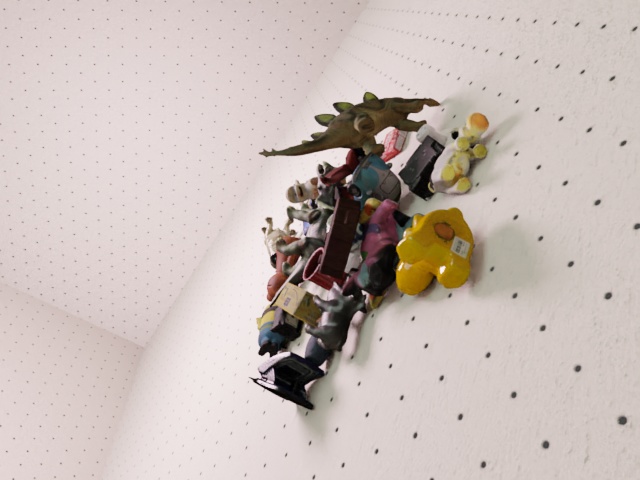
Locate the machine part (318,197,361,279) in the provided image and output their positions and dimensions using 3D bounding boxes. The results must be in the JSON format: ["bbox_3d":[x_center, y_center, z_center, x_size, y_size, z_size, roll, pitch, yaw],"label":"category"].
[{"bbox_3d":[0.041,-0.007,1.144,0.179,0.056,0.179,-162,87,-89],"label":"machine part"}]

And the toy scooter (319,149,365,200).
[{"bbox_3d":[0.068,-0.134,1.344,0.135,0.183,0.075,-20,30,-15],"label":"toy scooter"}]

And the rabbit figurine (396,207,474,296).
[{"bbox_3d":[0.182,0.023,0.940,0.173,0.122,0.162,112,177,-49],"label":"rabbit figurine"}]

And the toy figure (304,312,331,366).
[{"bbox_3d":[0.009,0.204,1.198,0.057,0.064,0.154,82,-154,-51],"label":"toy figure"}]

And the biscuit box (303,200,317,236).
[{"bbox_3d":[-0.015,-0.066,1.678,0.059,0.063,0.203,-54,18,20],"label":"biscuit box"}]

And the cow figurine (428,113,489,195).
[{"bbox_3d":[0.275,-0.169,1.064,0.167,0.068,0.098,-62,12,-11],"label":"cow figurine"}]

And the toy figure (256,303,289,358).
[{"bbox_3d":[-0.124,0.243,1.460,0.089,0.082,0.180,-41,18,18],"label":"toy figure"}]

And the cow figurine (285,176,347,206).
[{"bbox_3d":[-0.012,-0.159,1.652,0.127,0.195,0.085,-173,68,-79],"label":"cow figurine"}]

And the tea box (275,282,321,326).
[{"bbox_3d":[-0.036,0.163,1.318,0.068,0.098,0.170,-60,16,-8],"label":"tea box"}]

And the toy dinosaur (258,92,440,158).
[{"bbox_3d":[0.088,-0.271,1.296,0.471,0.104,0.199,-22,33,-20],"label":"toy dinosaur"}]

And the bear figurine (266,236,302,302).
[{"bbox_3d":[-0.083,0.092,1.576,0.120,0.132,0.196,155,124,-63],"label":"bear figurine"}]

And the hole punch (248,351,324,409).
[{"bbox_3d":[-0.067,0.295,1.151,0.116,0.142,0.092,-7,56,51],"label":"hole punch"}]

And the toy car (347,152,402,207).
[{"bbox_3d":[0.133,-0.112,1.227,0.109,0.103,0.161,-52,-31,-26],"label":"toy car"}]

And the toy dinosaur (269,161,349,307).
[{"bbox_3d":[-0.007,-0.001,1.451,0.192,0.131,0.404,6,79,30],"label":"toy dinosaur"}]

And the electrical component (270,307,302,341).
[{"bbox_3d":[-0.081,0.198,1.420,0.048,0.075,0.119,-43,28,41],"label":"electrical component"}]

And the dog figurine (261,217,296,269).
[{"bbox_3d":[-0.144,0.038,1.832,0.172,0.121,0.190,85,-176,-61],"label":"dog figurine"}]

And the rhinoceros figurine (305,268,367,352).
[{"bbox_3d":[0.044,0.142,1.132,0.112,0.073,0.190,-8,45,41],"label":"rhinoceros figurine"}]

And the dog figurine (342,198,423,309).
[{"bbox_3d":[0.117,0.027,1.116,0.219,0.108,0.192,-64,19,-4],"label":"dog figurine"}]

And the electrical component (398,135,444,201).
[{"bbox_3d":[0.232,-0.161,1.177,0.115,0.058,0.134,-52,20,16],"label":"electrical component"}]
